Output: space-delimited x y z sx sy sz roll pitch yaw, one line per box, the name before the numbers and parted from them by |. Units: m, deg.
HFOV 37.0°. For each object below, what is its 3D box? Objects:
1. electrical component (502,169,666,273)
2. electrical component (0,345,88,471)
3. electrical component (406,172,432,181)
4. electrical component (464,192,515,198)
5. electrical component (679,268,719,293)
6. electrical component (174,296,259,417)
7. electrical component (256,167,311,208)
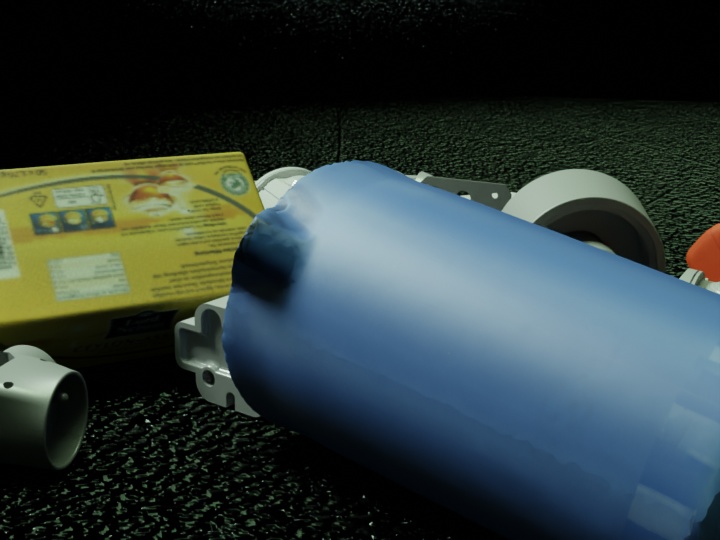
electrical component | 0.141 -0.004 0.684 0.108 0.108 0.060 2 20 -3
electrical component | -0.160 0.057 0.487 0.077 0.043 0.079 5 14 10
electrical component | 0.039 -0.063 1.001 0.057 0.058 0.078 5 13 19
electrical component | 0.123 -0.033 0.907 0.100 0.048 0.100 -7 17 -34
electrical component | 0.179 0.043 0.549 0.051 0.080 0.080 15 17 24
electrical component | -0.048 0.039 0.560 0.078 0.058 0.057 12 19 34
electrical component | -0.048 -0.034 0.816 0.080 0.080 0.051 -4 21 -26
